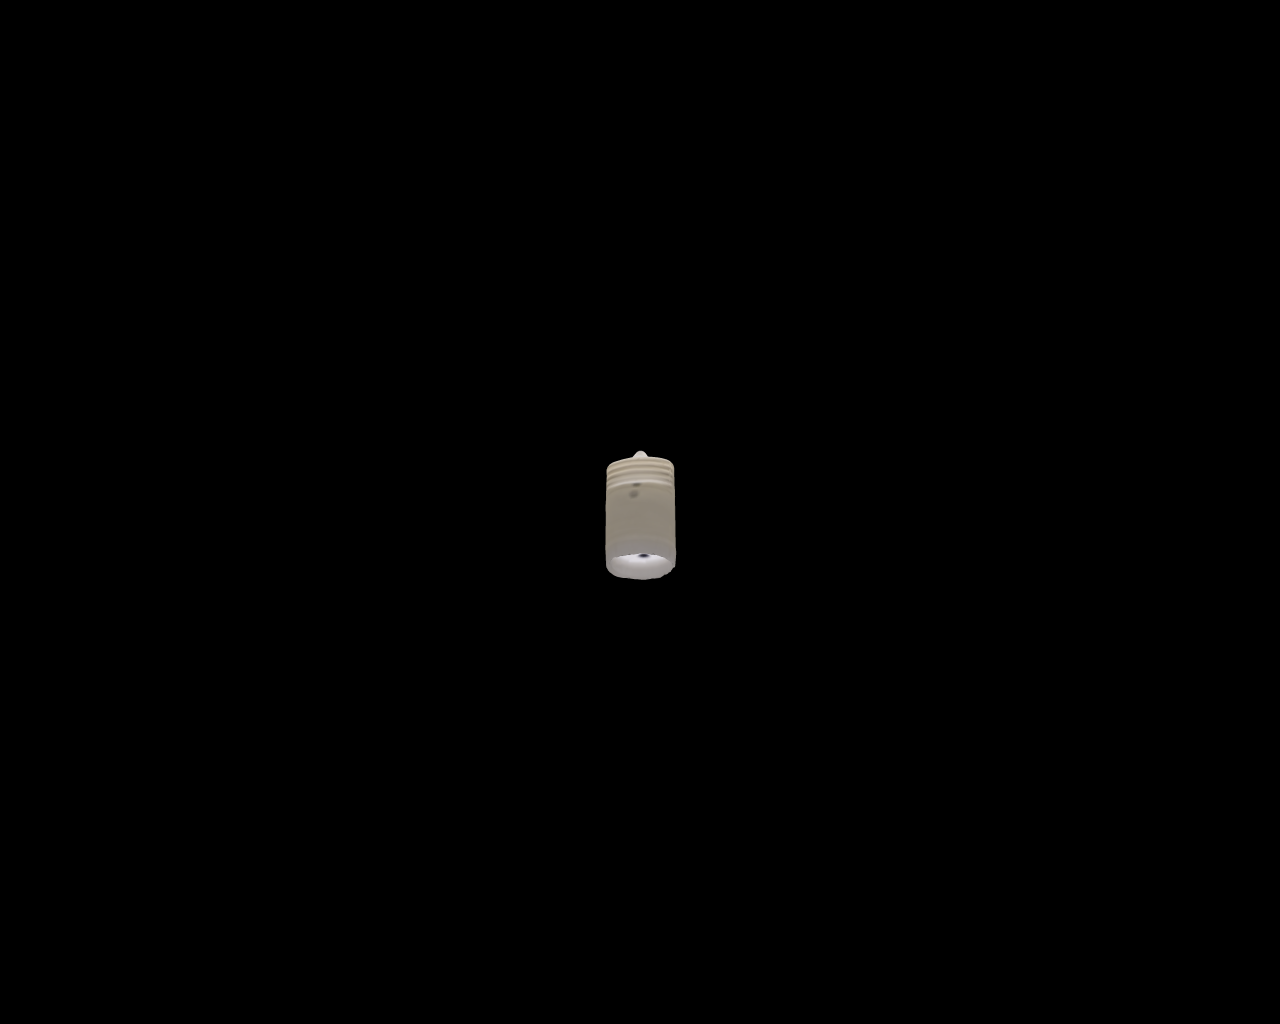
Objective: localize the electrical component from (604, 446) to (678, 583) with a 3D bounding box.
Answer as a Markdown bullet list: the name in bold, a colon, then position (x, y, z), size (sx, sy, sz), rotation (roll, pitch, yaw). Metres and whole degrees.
- **electrical component**: position (0.001, -0.003, 0.650), size (0.043, 0.081, 0.043), rotation (0, -26, 0)
